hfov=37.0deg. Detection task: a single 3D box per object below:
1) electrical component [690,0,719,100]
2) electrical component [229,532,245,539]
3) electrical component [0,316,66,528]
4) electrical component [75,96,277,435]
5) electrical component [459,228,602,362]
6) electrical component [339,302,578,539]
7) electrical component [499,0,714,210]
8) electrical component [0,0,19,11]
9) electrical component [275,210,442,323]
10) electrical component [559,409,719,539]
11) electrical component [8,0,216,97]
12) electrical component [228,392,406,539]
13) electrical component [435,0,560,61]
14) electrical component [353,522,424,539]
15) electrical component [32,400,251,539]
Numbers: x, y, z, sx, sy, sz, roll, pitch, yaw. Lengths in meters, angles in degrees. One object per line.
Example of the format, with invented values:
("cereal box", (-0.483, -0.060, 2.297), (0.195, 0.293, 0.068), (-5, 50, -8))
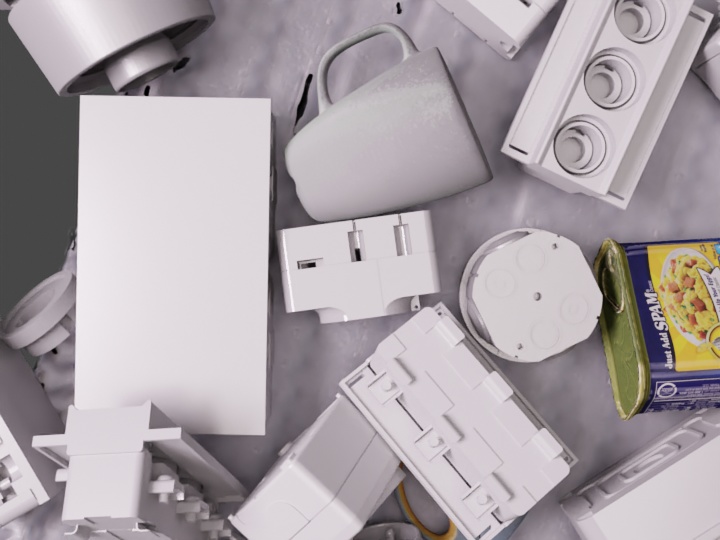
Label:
("electrical component", (0.236, -0.120, 0.625), (0.096, 0.062, 0.061), (44, 90, 0))
("electrical component", (-0.093, 0.191, 0.633), (0.040, 0.040, 0.078), (34, 89, 0))
("electrical component", (-0.228, 0.072, 0.608), (0.062, 0.089, 0.150), (-31, 90, 0))
("electrical component", (-0.104, -0.003, 0.624), (0.105, 0.060, 0.186), (1, 90, 0))
("electrical component", (0.100, 0.015, 0.629), (0.080, 0.051, 0.080), (0, 90, 0))
("electrical component", (0.058, 0.083, 0.608), (0.079, 0.063, 0.121), (-37, 79, -17))
("electrical component", (0.139, -0.106, 0.622), (0.079, 0.063, 0.121), (24, 90, -5))
("electrical component", (-0.192, -0.202, 0.626), (0.059, 0.053, 0.095), (1, 87, 0))
("electrical component", (0.000, 0.000, 0.629), (0.089, 0.050, 0.055), (-8, 89, 0))
("electrical component", (0.180, 0.133, 0.616), (0.113, 0.078, 0.057), (-32, 87, 0))
("electrical component", (-0.133, -0.135, 0.603), (0.108, 0.108, 0.060), (-27, 96, 0))
("electrical component", (-0.018, 0.121, 0.611), (0.061, 0.096, 0.061), (43, 119, 0))
("electrical component", (0.074, -0.176, 0.630), (0.089, 0.050, 0.055), (40, 90, 0))
("electrical component", (0.036, 0.189, 0.618), (0.079, 0.044, 0.077), (-5, 98, 23))
("electrical component", (-0.115, 0.122, 0.583), (0.079, 0.121, 0.063), (-5, 63, 10))
